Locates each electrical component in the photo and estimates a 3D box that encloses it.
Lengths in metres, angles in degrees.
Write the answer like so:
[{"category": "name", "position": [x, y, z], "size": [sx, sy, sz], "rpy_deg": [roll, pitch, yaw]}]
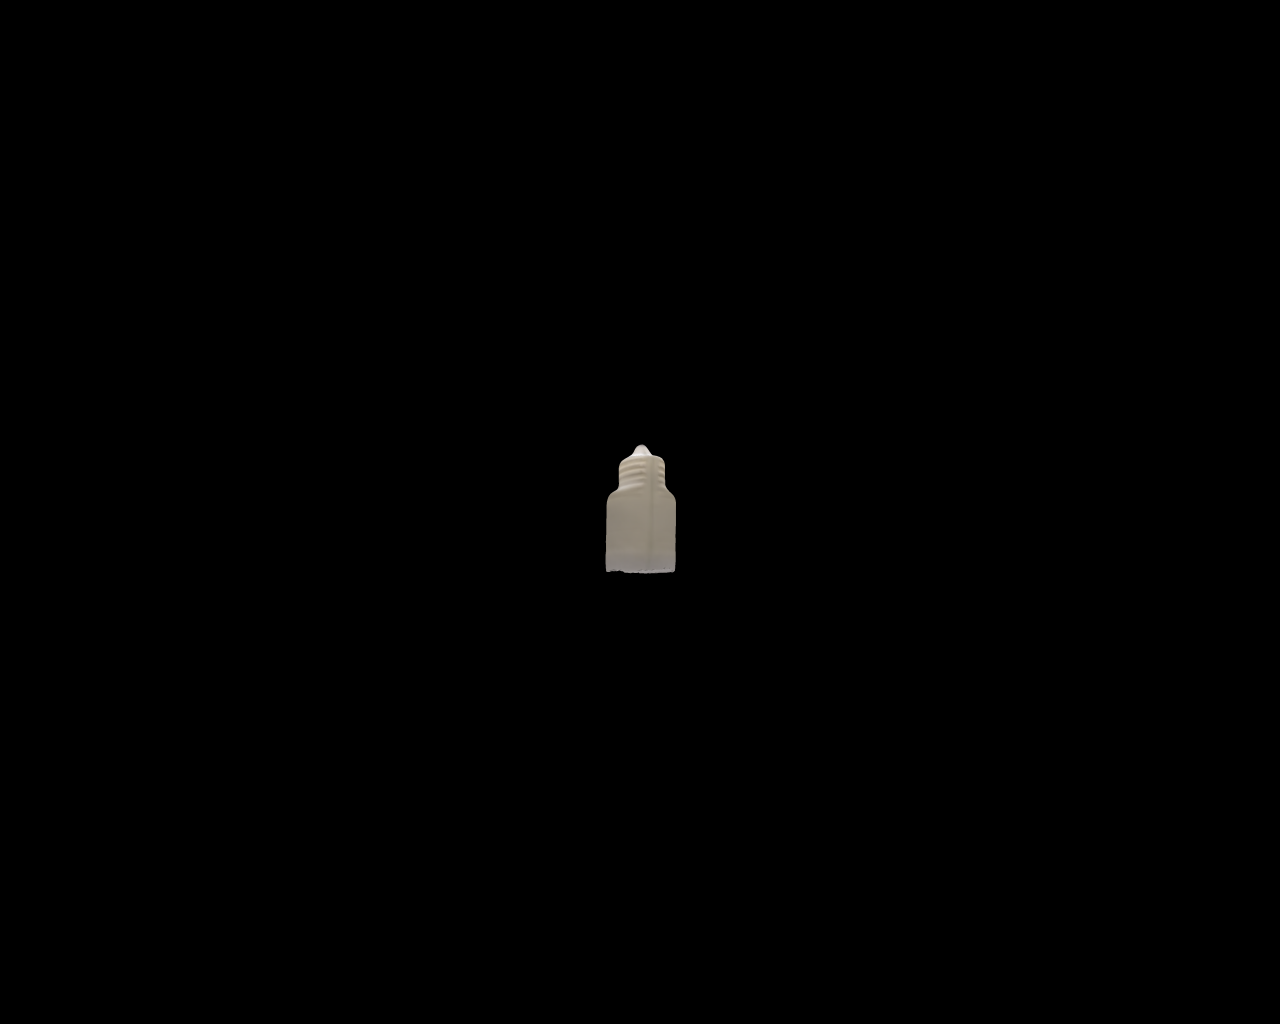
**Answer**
[{"category": "electrical component", "position": [0.001, -0.003, 0.650], "size": [0.043, 0.081, 0.043], "rpy_deg": [0, -7, 0]}]
